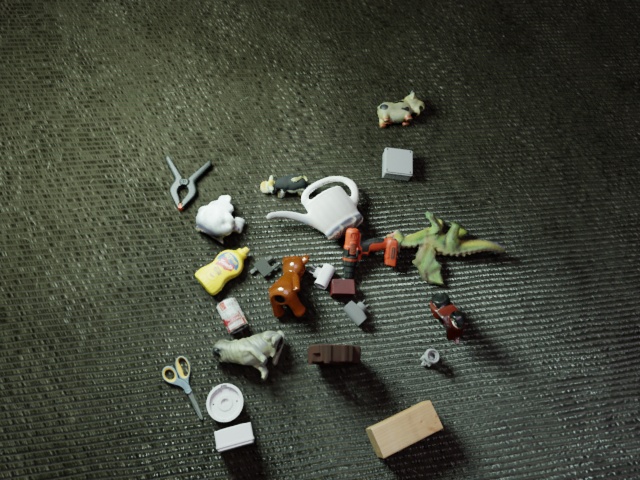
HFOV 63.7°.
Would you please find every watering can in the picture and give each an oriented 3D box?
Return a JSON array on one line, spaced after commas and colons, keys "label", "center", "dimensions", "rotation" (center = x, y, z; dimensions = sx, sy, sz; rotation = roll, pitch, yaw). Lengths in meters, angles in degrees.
[{"label": "watering can", "center": [0.006, -0.091, 1.816], "dimensions": [0.351, 0.102, 0.226], "rotation": [-31, 75, -19]}]

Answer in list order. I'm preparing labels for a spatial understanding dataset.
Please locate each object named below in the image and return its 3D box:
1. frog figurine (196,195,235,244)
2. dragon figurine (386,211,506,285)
[{"label": "frog figurine", "center": [-0.346, -0.084, 1.764], "dimensions": [0.138, 0.121, 0.161], "rotation": [23, 78, 22]}, {"label": "dragon figurine", "center": [0.437, 0.046, 1.838], "dimensions": [0.411, 0.121, 0.244], "rotation": [25, 84, 5]}]
